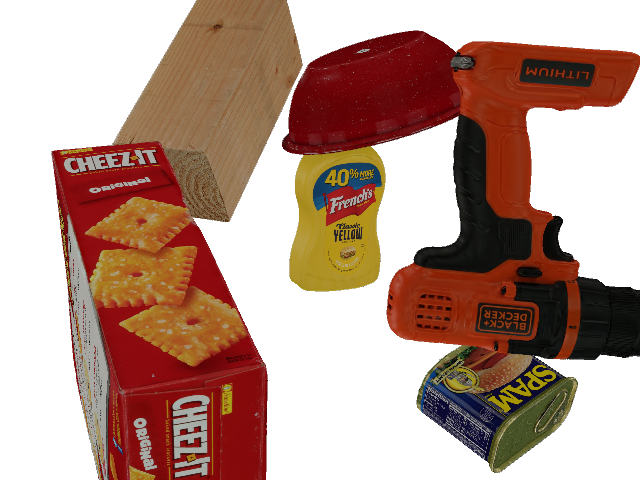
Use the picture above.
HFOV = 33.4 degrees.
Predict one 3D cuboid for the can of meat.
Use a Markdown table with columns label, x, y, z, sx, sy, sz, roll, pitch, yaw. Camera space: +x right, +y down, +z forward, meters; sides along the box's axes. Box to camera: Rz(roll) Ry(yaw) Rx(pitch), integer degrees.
| label | x | y | z | sx | sy | sz | roll | pitch | yaw |
| --- | --- | --- | --- | --- | --- | --- | --- | --- | --- |
| can of meat | 0.140 | 0.124 | 0.853 | 0.101 | 0.057 | 0.084 | -25 | 45 | -36 |

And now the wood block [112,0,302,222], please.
| label | x | y | z | sx | sy | sz | roll | pitch | yaw |
| --- | --- | --- | --- | --- | --- | --- | --- | --- | --- |
| wood block | -0.096 | -0.126 | 0.969 | 0.091 | 0.206 | 0.090 | 8 | -37 | 19 |

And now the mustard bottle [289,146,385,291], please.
| label | x | y | z | sx | sy | sz | roll | pitch | yaw |
| --- | --- | --- | --- | --- | --- | --- | --- | --- | --- |
| mustard bottle | 0.020 | -0.046 | 1.097 | 0.096 | 0.192 | 0.058 | -5 | 20 | -25 |

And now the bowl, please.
| label | x | y | z | sx | sy | sz | roll | pitch | yaw |
| --- | --- | --- | --- | --- | --- | --- | --- | --- | --- |
| bowl | 0.041 | -0.117 | 0.798 | 0.162 | 0.055 | 0.162 | -16 | 17 | 5 |

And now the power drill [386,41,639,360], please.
| label | x | y | z | sx | sy | sz | roll | pitch | yaw |
| --- | --- | --- | --- | --- | --- | --- | --- | --- | --- |
| power drill | 0.139 | -0.021 | 0.636 | 0.184 | 0.188 | 0.057 | 5 | 8 | -5 |

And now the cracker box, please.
| label | x | y | z | sx | sy | sz | roll | pitch | yaw |
| --- | --- | --- | --- | --- | --- | --- | --- | --- | --- |
| cracker box | -0.088 | 0.068 | 0.563 | 0.072 | 0.164 | 0.214 | -8 | 34 | -17 |
